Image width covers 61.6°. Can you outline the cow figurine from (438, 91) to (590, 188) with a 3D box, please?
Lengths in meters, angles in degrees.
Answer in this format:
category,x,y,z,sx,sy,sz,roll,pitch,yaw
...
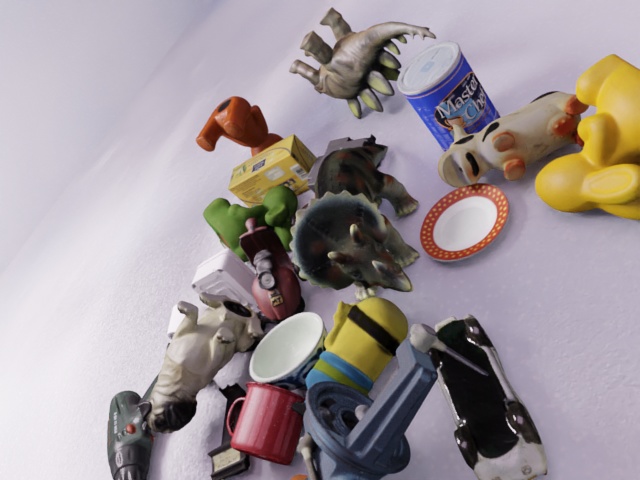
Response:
category,x,y,z,sx,sy,sz,roll,pitch,yaw
cow figurine,0.250,-0.133,0.725,0.195,0.085,0.127,-27,20,14

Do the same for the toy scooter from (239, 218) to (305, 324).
category,x,y,z,sx,sy,sz,roll,pitch,yaw
toy scooter,-0.083,0.041,0.866,0.075,0.135,0.184,-22,36,2

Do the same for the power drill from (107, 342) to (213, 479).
category,x,y,z,sx,sy,sz,roll,pitch,yaw
power drill,-0.269,0.287,0.883,0.207,0.086,0.232,-57,32,-1

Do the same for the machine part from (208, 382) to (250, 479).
category,x,y,z,sx,sy,sz,roll,pitch,yaw
machine part,-0.126,0.272,0.771,0.084,0.039,0.139,-40,35,25

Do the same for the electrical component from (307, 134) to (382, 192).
category,x,y,z,sx,sy,sz,roll,pitch,yaw
electrical component,0.040,-0.129,0.982,0.134,0.058,0.115,-4,51,45

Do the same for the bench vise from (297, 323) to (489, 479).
category,x,y,z,sx,sy,sz,roll,pitch,yaw
bench vise,0.044,0.190,0.505,0.240,0.129,0.224,-59,6,13

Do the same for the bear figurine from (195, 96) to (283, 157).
category,x,y,z,sx,sy,sz,roll,pitch,yaw
bear figurine,-0.145,-0.201,1.132,0.120,0.195,0.132,-15,43,32

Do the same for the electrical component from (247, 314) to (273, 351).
category,x,y,z,sx,sy,sz,roll,pitch,yaw
electrical component,-0.114,0.152,0.892,0.094,0.021,0.063,-18,43,37

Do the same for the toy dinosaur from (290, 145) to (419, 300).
category,x,y,z,sx,sy,sz,roll,pitch,yaw
toy dinosaur,0.049,-0.059,0.782,0.131,0.192,0.405,-27,40,24

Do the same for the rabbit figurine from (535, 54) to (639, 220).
category,x,y,z,sx,sy,sz,roll,pitch,yaw
rabbit figurine,0.330,-0.090,0.605,0.173,0.122,0.162,-45,41,28

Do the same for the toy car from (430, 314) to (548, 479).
category,x,y,z,sx,sy,sz,roll,pitch,yaw
toy car,0.163,0.157,0.556,0.073,0.056,0.202,-31,33,13

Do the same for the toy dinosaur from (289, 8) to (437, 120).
category,x,y,z,sx,sy,sz,roll,pitch,yaw
toy dinosaur,0.064,-0.334,1.010,0.105,0.198,0.471,-55,11,-6

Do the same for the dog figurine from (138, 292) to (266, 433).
category,x,y,z,sx,sy,sz,roll,pitch,yaw
dog figurine,-0.181,0.190,0.827,0.121,0.172,0.190,34,105,28

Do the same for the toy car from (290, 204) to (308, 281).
category,x,y,z,sx,sy,sz,roll,pitch,yaw
toy car,-0.002,-0.003,0.902,0.089,0.053,0.202,-26,34,11

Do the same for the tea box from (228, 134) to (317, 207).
category,x,y,z,sx,sy,sz,roll,pitch,yaw
tea box,-0.091,-0.129,1.089,0.170,0.098,0.068,-22,42,30

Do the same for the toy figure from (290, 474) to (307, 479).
category,x,y,z,sx,sy,sz,roll,pitch,yaw
toy figure,-0.034,0.302,0.623,0.154,0.057,0.064,-23,46,23

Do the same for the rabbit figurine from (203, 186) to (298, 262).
category,x,y,z,sx,sy,sz,roll,pitch,yaw
rabbit figurine,-0.110,-0.044,1.012,0.170,0.121,0.159,-39,35,-15

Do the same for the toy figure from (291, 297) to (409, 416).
category,x,y,z,sx,sy,sz,roll,pitch,yaw
toy figure,0.043,0.154,0.671,0.089,0.082,0.180,17,63,41
